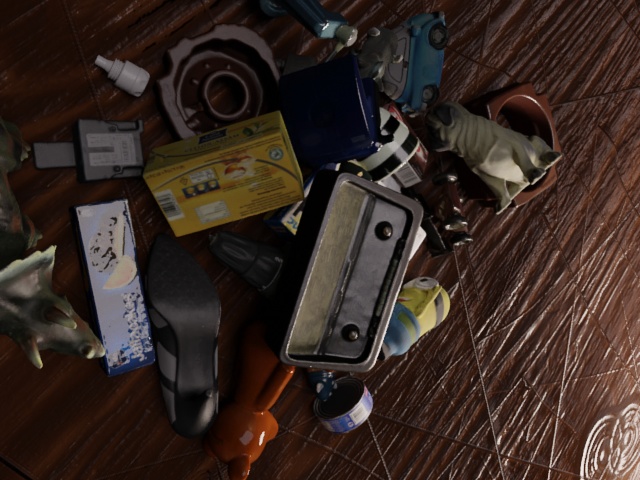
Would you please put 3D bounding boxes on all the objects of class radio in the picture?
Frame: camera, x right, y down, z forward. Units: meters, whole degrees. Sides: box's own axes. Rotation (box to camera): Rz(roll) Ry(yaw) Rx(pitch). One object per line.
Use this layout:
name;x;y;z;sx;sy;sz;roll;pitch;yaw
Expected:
radio;0.029;0.040;0.648;0.131;0.073;0.229;16;95;-25

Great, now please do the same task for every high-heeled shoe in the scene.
high-heeled shoe;-0.182;0.125;0.694;0.086;0.145;0.249;-6;66;-29

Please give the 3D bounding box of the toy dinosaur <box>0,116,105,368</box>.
toy dinosaur;-0.329;-0.055;0.505;0.131;0.192;0.404;-19;102;-30

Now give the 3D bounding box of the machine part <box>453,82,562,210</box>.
machine part;0.341;-0.172;0.987;0.201;0.087;0.200;-31;107;-29

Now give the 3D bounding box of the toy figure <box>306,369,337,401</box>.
toy figure;0.011;0.159;0.803;0.064;0.058;0.154;18;83;-34

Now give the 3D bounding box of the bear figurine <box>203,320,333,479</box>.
bear figurine;-0.070;0.211;0.718;0.132;0.120;0.195;17;84;-35

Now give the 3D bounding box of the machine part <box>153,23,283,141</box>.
machine part;-0.126;-0.186;0.700;0.179;0.056;0.179;-3;97;-25

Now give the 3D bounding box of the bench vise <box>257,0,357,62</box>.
bench vise;-0.051;-0.332;0.685;0.241;0.129;0.223;49;34;11

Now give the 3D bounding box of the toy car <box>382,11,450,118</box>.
toy car;0.137;-0.282;0.857;0.103;0.109;0.161;6;100;-10

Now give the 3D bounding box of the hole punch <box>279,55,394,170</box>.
hole punch;0.013;-0.160;0.678;0.092;0.142;0.115;29;55;-64

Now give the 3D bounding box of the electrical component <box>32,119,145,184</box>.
electrical component;-0.267;-0.104;0.629;0.119;0.048;0.074;-4;93;-34

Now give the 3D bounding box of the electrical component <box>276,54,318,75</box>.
electrical component;-0.032;-0.227;0.757;0.094;0.021;0.063;12;83;12

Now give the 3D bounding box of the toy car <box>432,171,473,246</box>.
toy car;0.213;-0.047;0.876;0.202;0.053;0.089;25;56;-68

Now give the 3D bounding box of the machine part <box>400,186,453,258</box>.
machine part;0.174;-0.032;0.891;0.039;0.084;0.138;-31;118;5

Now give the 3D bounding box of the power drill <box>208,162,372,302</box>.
power drill;-0.001;-0.002;0.704;0.232;0.086;0.207;41;77;-24

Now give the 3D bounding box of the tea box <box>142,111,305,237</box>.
tea box;-0.112;-0.079;0.650;0.170;0.068;0.098;-15;126;3

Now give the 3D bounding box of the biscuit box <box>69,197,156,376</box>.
biscuit box;-0.245;0.054;0.636;0.059;0.063;0.202;-13;97;-30

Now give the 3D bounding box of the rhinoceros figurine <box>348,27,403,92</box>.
rhinoceros figurine;0.042;-0.230;0.784;0.073;0.112;0.190;41;78;-23

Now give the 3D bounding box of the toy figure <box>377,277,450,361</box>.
toy figure;0.137;0.129;0.869;0.180;0.082;0.089;-39;130;-33

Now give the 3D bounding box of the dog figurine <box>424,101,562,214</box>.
dog figurine;0.270;-0.158;0.858;0.190;0.121;0.172;48;32;9
